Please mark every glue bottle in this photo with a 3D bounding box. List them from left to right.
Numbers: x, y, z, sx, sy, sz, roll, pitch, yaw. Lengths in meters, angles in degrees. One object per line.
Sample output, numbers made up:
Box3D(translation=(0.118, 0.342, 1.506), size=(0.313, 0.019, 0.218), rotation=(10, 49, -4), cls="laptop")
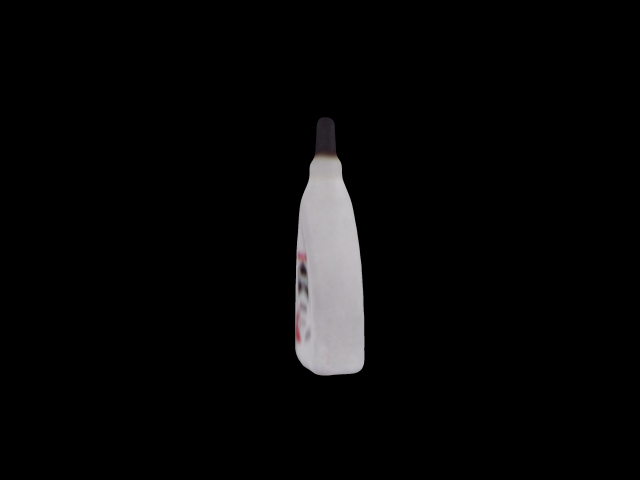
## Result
Box3D(translation=(0.004, 0.001, 0.400), size=(0.037, 0.173, 0.078), rotation=(0, 0, -17), cls="glue bottle")
